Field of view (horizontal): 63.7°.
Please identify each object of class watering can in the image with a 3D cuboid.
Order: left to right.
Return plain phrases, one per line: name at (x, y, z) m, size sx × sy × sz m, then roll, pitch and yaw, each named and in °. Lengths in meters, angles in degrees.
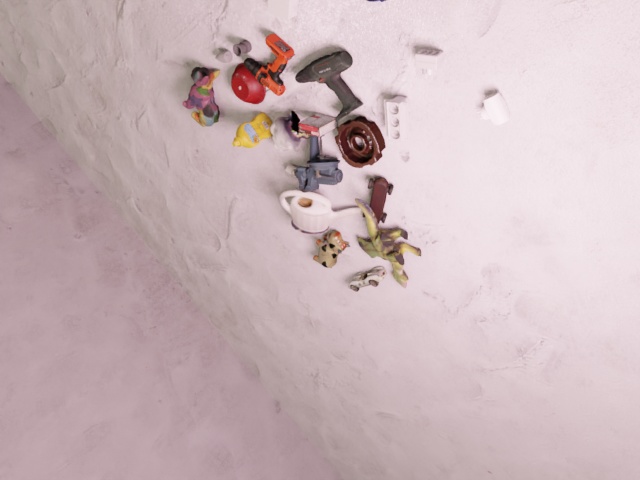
watering can at (0.006, -0.100, 1.984) m, size 0.348 × 0.106 × 0.219 m, roll 15°, pitch 149°, yaw 7°

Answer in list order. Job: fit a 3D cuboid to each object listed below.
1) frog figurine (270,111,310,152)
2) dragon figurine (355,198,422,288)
frog figurine at (-0.131, -0.376, 1.892) m, size 0.136 × 0.126 × 0.157 m, roll 41°, pitch 133°, yaw -21°
dragon figurine at (0.212, 0.016, 1.890) m, size 0.408 × 0.124 × 0.240 m, roll 49°, pitch 152°, yaw -11°
